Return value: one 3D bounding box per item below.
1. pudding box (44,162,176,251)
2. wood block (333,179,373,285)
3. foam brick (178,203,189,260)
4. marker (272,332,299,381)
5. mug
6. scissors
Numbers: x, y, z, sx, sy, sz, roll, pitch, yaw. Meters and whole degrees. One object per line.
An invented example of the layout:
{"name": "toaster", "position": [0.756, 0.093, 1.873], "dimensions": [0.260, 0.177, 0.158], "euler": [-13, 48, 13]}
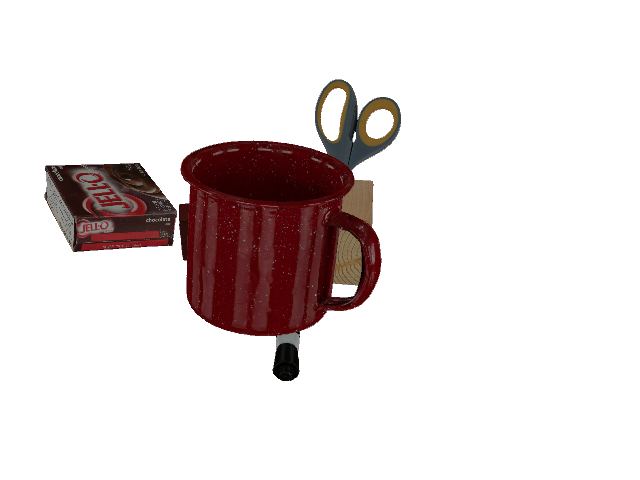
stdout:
{"name": "pudding box", "position": [-0.188, -0.031, 0.942], "dimensions": [0.089, 0.039, 0.114], "euler": [-3, 26, -27]}
{"name": "wood block", "position": [0.034, -0.017, 1.649], "dimensions": [0.091, 0.090, 0.206], "euler": [4, 25, 1]}
{"name": "foam brick", "position": [-0.129, -0.013, 1.268], "dimensions": [0.078, 0.053, 0.051], "euler": [-4, 28, -4]}
{"name": "marker", "position": [-0.024, 0.061, 0.796], "dimensions": [0.020, 0.020, 0.121], "euler": [0, 34, 1]}
{"name": "mug", "position": [-0.021, 0.002, 0.579], "dimensions": [0.117, 0.081, 0.093], "euler": [17, 27, 23]}
{"name": "scissors", "position": [0.034, -0.064, 1.063], "dimensions": [0.096, 0.202, 0.016], "euler": [-2, -12, 3]}
